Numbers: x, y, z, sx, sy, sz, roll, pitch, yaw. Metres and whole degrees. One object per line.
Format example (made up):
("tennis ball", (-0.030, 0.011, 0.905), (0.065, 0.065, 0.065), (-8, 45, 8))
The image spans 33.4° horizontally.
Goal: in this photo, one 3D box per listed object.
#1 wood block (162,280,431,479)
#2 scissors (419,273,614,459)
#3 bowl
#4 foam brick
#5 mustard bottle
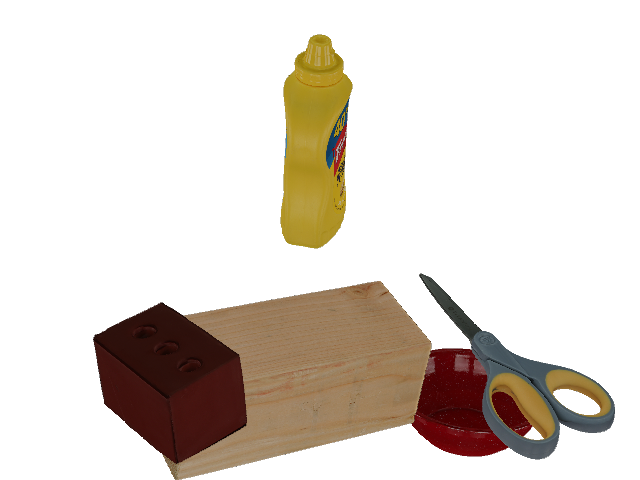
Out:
("wood block", (-0.029, 0.107, 0.845), (0.205, 0.090, 0.091), (-9, 36, -25))
("scissors", (0.137, 0.079, 0.750), (0.096, 0.016, 0.202), (-1, 32, -9))
("bowl", (0.151, 0.172, 1.091), (0.162, 0.055, 0.162), (2, 24, -1))
("foam brick", (-0.088, 0.082, 0.623), (0.052, 0.051, 0.078), (-26, 39, -36))
("mustard bottle", (-0.004, -0.093, 0.934), (0.058, 0.192, 0.096), (11, 42, 10))
